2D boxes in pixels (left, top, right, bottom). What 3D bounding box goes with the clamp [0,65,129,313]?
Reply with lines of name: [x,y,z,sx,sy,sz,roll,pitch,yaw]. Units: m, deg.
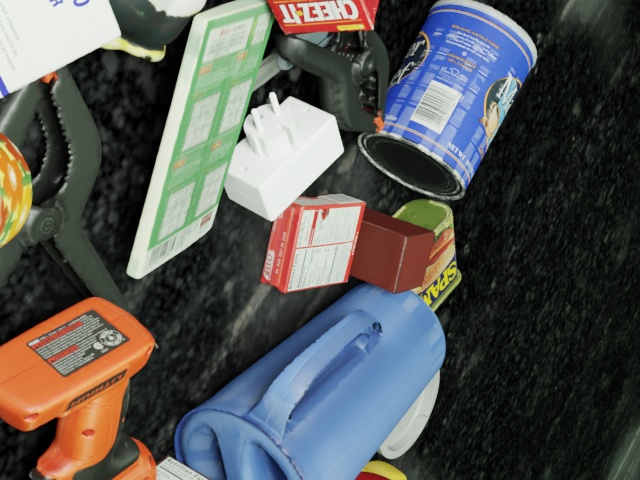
clamp: [-0.163,-0.012,0.623,0.164,0.036,0.210,-13,122,-54]

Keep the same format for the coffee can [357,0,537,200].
coffee can: [0.109,-0.120,0.914,0.140,0.103,0.102,-60,148,-13]

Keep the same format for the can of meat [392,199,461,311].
can of meat: [0.088,0.021,1.013,0.102,0.058,0.084,-44,138,-35]

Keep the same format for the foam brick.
foam brick: [0.052,0.007,0.927,0.051,0.078,0.053,-7,114,-54]

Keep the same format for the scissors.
scissors: [-0.017,-0.129,0.798,0.201,0.016,0.096,-54,146,-22]

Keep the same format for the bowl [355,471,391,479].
bowl: [0.007,0.248,0.909,0.162,0.055,0.162,-42,174,-5]

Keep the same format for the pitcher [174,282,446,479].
pitcher: [0.007,0.125,0.880,0.242,0.149,0.145,-39,110,-44]

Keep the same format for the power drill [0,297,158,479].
power drill: [-0.171,0.138,0.655,0.184,0.057,0.188,-34,149,-43]

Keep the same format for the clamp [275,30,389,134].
clamp: [0.015,-0.131,0.791,0.120,0.039,0.171,-49,145,-27]

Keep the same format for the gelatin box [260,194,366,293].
gelatin box: [-0.006,0.001,0.879,0.089,0.030,0.073,-7,114,-51]

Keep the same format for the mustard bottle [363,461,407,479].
mustard bottle: [0.017,0.261,1.046,0.096,0.058,0.191,-62,148,1]

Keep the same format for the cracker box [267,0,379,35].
cracker box: [-0.014,-0.254,0.635,0.213,0.072,0.164,60,37,-53]

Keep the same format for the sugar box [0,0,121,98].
sugar box: [-0.186,-0.096,0.475,0.176,0.048,0.093,-32,138,-17]

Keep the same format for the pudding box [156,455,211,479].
pudding box: [-0.116,0.216,0.782,0.113,0.090,0.039,-31,131,-44]
